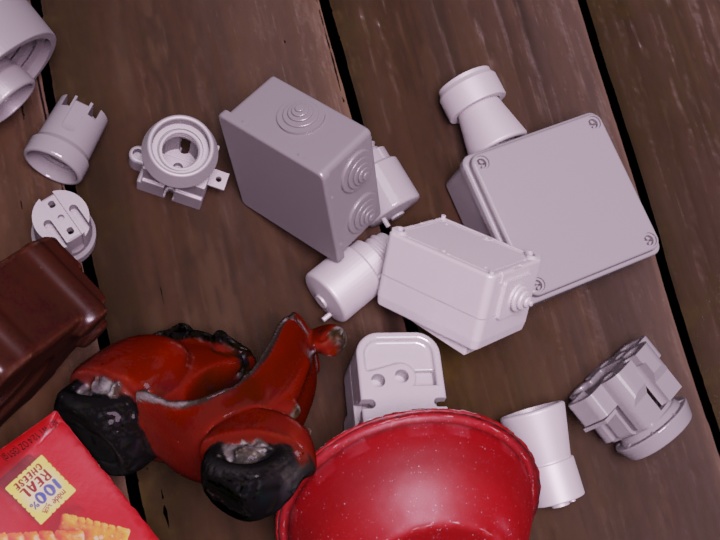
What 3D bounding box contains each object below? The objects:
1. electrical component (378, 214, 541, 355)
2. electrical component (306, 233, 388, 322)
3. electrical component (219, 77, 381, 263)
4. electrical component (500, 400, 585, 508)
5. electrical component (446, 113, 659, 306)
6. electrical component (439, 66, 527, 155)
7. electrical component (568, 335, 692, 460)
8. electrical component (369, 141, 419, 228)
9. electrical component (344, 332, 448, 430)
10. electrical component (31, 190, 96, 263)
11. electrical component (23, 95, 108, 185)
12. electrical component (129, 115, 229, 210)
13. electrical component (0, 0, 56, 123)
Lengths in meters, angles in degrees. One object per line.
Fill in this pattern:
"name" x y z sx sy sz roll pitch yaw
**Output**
"electrical component" 0.067 0.012 0.687 0.096 0.061 0.062 25 26 33
"electrical component" 0.000 0.000 0.712 0.078 0.040 0.040 -39 86 -19
"electrical component" -0.035 -0.065 0.684 0.100 0.099 0.048 32 64 26
"electrical component" 0.122 0.123 0.707 0.044 0.044 0.065 -15 84 -16
"electrical component" 0.132 -0.039 0.743 0.109 0.056 0.108 -21 81 -17
"electrical component" 0.086 -0.109 0.758 0.045 0.045 0.055 -23 81 -17
"electrical component" 0.183 0.089 0.719 0.078 0.058 0.057 -37 88 -36
"electrical component" 0.008 -0.066 0.731 0.040 0.040 0.078 -29 83 -18
"electrical component" 0.022 0.094 0.676 0.054 0.059 0.095 0 62 -12
"electrical component" -0.187 -0.027 0.675 0.040 0.046 0.040 3 75 -12
"electrical component" -0.189 -0.084 0.694 0.040 0.040 0.046 24 65 -5
"electrical component" -0.117 -0.071 0.697 0.066 0.055 0.048 19 72 -7
"electrical component" -0.236 -0.123 0.661 0.060 0.108 0.108 45 71 -4
